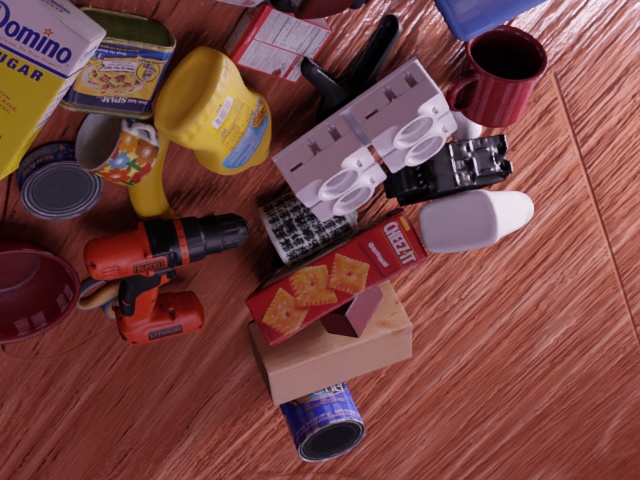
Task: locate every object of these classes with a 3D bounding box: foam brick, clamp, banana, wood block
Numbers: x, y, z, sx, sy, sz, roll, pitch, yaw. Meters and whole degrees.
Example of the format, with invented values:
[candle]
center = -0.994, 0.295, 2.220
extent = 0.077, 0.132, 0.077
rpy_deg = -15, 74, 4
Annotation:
[foam brick]
center = 0.039, 0.082, 1.410
extent = 0.078, 0.053, 0.051
rpy_deg = -59, 137, -31
[clamp]
center = 0.024, -0.159, 1.144
extent = 0.120, 0.039, 0.171
rpy_deg = -20, 147, -22
[banana]
center = -0.177, -0.059, 1.168
extent = 0.069, 0.037, 0.198
rpy_deg = -10, 140, -18
[wood block]
center = 0.015, 0.139, 1.470
extent = 0.206, 0.090, 0.091
rpy_deg = -19, 142, -9

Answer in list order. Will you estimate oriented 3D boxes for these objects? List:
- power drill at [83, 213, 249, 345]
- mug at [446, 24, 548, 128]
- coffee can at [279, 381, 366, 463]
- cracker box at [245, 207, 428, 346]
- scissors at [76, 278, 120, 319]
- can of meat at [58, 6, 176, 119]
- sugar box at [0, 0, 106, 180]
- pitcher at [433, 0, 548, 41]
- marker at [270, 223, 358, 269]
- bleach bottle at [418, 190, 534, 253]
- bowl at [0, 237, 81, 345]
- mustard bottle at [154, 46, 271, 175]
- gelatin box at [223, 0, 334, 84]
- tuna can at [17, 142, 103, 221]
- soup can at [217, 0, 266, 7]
[power drill]
center = -0.173, 0.042, 1.233
extent = 0.184, 0.057, 0.188
rpy_deg = -11, 145, -12
[mug]
center = 0.188, -0.175, 1.188
extent = 0.117, 0.093, 0.081
rpy_deg = -27, 151, -26
[coffee can]
center = -0.007, 0.231, 1.525
extent = 0.102, 0.140, 0.103
rpy_deg = -15, 142, -13
[cracker box]
center = 0.023, 0.041, 1.305
extent = 0.214, 0.072, 0.164
rpy_deg = -29, -178, 5
[scissors]
center = -0.200, 0.041, 1.292
extent = 0.202, 0.016, 0.096
rpy_deg = -25, 145, 1
[can of meat]
center = -0.196, -0.168, 1.012
extent = 0.101, 0.057, 0.084
rpy_deg = 3, 132, -33
[sugar box]
center = -0.279, -0.147, 0.964
extent = 0.093, 0.048, 0.176
rpy_deg = 38, 120, -6
[pitcher]
center = 0.215, -0.296, 1.025
extent = 0.243, 0.145, 0.149
rpy_deg = -29, 142, 10
[marker]
center = -0.009, 0.002, 1.351
extent = 0.121, 0.020, 0.020
rpy_deg = -29, 143, 6
[bleach bottle]
center = 0.215, -0.032, 1.334
extent = 0.103, 0.068, 0.250
rpy_deg = -11, 180, 29
[bowl]
center = -0.350, 0.047, 1.183
extent = 0.162, 0.055, 0.162
rpy_deg = -15, 142, -13
[mustard bottle]
center = -0.096, -0.119, 1.101
extent = 0.096, 0.058, 0.191
rpy_deg = -62, 156, -5
[gelatin box]
center = -0.042, -0.203, 1.078
extent = 0.089, 0.030, 0.073
rpy_deg = 12, 129, -39
[tuna can]
center = -0.272, -0.062, 1.115
extent = 0.086, 0.034, 0.086
rpy_deg = -15, 142, -13
[soup can]
center = -0.096, -0.251, 0.958
extent = 0.102, 0.068, 0.069
rpy_deg = 5, 134, -34
